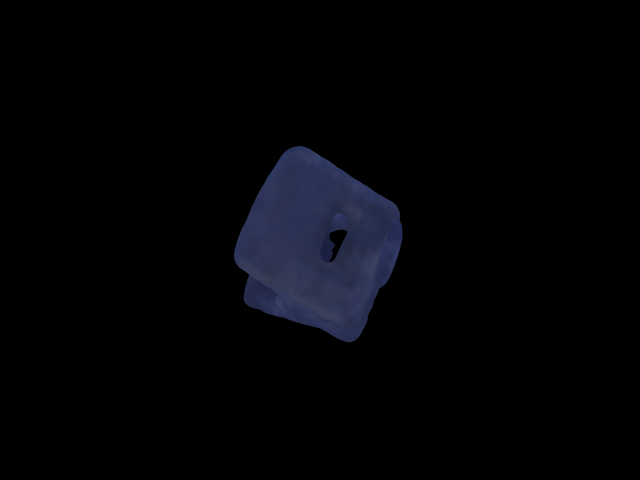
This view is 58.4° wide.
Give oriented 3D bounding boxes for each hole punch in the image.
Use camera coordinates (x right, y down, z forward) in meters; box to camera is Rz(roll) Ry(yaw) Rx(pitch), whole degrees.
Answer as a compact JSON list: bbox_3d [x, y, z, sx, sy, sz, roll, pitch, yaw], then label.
[{"bbox_3d":[0.004,0.001,0.400,0.101,0.091,0.109,18,62,10],"label":"hole punch"}]
